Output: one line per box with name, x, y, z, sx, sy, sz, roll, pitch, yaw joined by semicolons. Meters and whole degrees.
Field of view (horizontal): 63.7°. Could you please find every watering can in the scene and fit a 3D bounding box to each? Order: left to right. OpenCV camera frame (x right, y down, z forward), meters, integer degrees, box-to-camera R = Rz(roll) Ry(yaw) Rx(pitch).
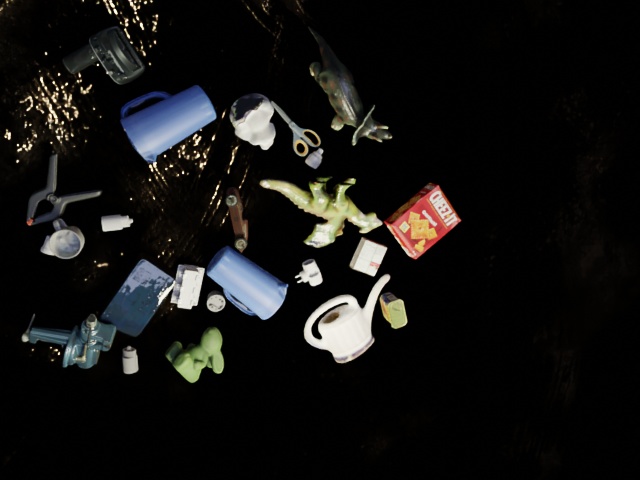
watering can;0.118;0.274;1.740;0.349;0.105;0.221;-28;110;-7

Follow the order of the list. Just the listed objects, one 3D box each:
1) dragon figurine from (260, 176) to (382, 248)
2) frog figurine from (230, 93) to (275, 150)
dragon figurine;0.005;-0.082;1.635;0.410;0.124;0.239;0;111;-15
frog figurine;-0.188;-0.351;1.529;0.138;0.124;0.157;-55;147;-6
